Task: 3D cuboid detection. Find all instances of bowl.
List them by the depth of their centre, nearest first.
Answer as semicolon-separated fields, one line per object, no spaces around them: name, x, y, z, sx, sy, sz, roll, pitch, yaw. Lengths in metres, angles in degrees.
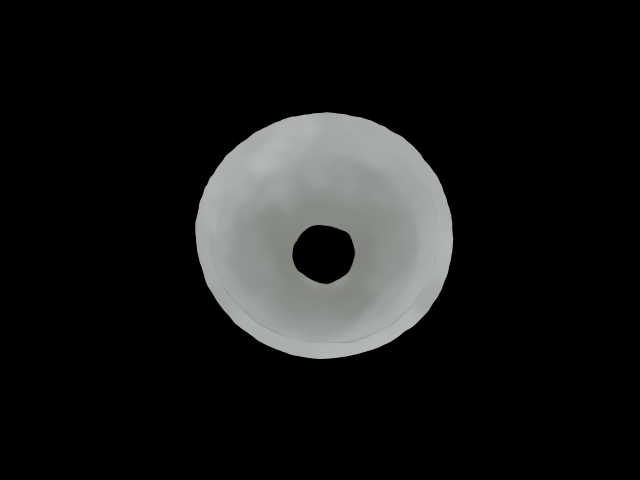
bowl;0.004;0.001;0.400;0.167;0.075;0.167;0;74;0
